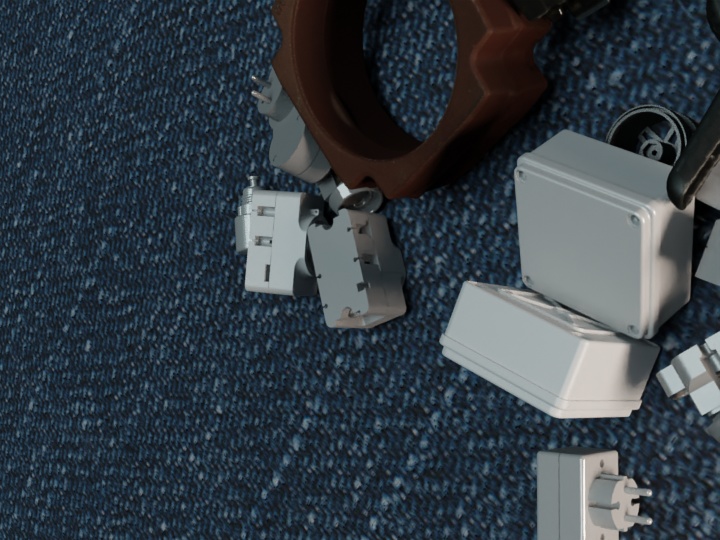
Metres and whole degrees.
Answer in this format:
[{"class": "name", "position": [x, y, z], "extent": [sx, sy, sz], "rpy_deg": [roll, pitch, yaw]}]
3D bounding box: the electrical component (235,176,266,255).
[{"class": "electrical component", "position": [-0.097, -0.048, 1.002], "extent": [0.040, 0.040, 0.078], "rpy_deg": [-11, 79, 41]}]

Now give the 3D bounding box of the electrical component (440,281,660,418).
[{"class": "electrical component", "position": [0.131, 0.054, 0.741], "extent": [0.109, 0.109, 0.056], "rpy_deg": [28, 103, 40]}]

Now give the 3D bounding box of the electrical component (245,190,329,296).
[{"class": "electrical component", "position": [-0.062, -0.023, 0.951], "extent": [0.056, 0.050, 0.089], "rpy_deg": [5, 91, 23]}]

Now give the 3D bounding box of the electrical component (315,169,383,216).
[{"class": "electrical component", "position": [-0.009, -0.076, 0.921], "extent": [0.066, 0.048, 0.055], "rpy_deg": [-44, 52, 31]}]

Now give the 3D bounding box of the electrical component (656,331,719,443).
[{"class": "electrical component", "position": [0.236, 0.072, 0.678], "extent": [0.078, 0.058, 0.057], "rpy_deg": [-35, 64, 23]}]

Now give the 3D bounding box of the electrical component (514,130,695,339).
[{"class": "electrical component", "position": [0.163, -0.025, 0.721], "extent": [0.109, 0.056, 0.108], "rpy_deg": [28, 142, 40]}]

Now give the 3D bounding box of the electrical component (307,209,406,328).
[{"class": "electrical component", "position": [0.000, 0.000, 0.900], "extent": [0.050, 0.056, 0.089], "rpy_deg": [-25, 71, 38]}]

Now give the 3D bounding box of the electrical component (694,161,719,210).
[{"class": "electrical component", "position": [0.249, -0.073, 0.683], "extent": [0.066, 0.047, 0.076], "rpy_deg": [35, 111, 38]}]

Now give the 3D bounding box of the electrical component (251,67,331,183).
[{"class": "electrical component", "position": [-0.063, -0.144, 0.925], "extent": [0.052, 0.074, 0.138], "rpy_deg": [-39, 41, 36]}]

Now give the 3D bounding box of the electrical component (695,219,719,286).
[{"class": "electrical component", "position": [0.266, 0.026, 0.635], "extent": [0.138, 0.052, 0.073], "rpy_deg": [21, 98, 20]}]

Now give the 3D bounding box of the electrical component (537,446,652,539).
[{"class": "electrical component", "position": [0.167, 0.159, 0.742], "extent": [0.077, 0.047, 0.065], "rpy_deg": [-2, 86, 44]}]
